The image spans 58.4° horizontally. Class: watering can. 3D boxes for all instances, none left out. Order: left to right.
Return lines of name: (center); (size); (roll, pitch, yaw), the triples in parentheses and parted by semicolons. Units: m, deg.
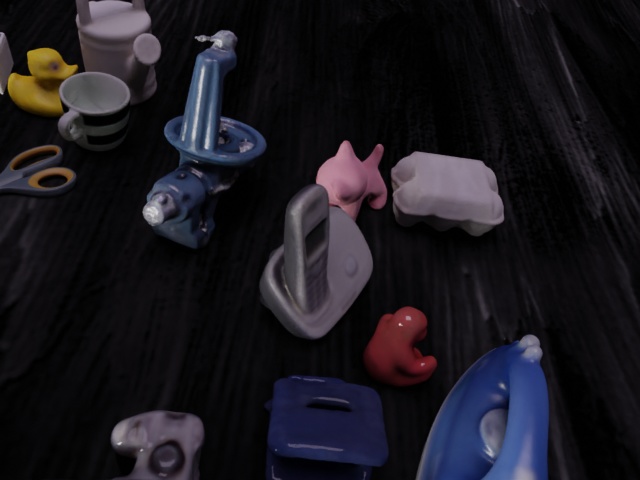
watering can: (-0.281, -0.293, 0.803); (0.172, 0.194, 0.101); (25, 49, 12)

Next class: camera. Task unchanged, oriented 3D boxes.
camera: (-0.165, 0.204, 0.443); (0.137, 0.101, 0.143); (6, 48, -6)

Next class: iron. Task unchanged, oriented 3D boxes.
iron: (0.167, 0.169, 0.512); (0.118, 0.141, 0.258); (19, 48, 6)

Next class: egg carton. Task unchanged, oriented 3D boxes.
egg carton: (0.168, -0.061, 0.768); (0.150, 0.069, 0.107); (6, 48, -5)

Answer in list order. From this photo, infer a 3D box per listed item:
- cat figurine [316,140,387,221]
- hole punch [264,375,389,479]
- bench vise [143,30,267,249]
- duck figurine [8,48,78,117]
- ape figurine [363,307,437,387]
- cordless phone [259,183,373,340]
cat figurine: (0.040, -0.078, 0.725); (0.067, 0.118, 0.128); (37, 52, 21)
hole punch: (0.002, 0.167, 0.516); (0.108, 0.091, 0.101); (7, 48, -4)
bench vise: (-0.124, -0.108, 0.650); (0.121, 0.220, 0.207); (7, 48, -4)
duck figurine: (-0.381, -0.226, 0.797); (0.104, 0.086, 0.077); (5, 48, -7)
ape figurine: (0.085, 0.104, 0.588); (0.076, 0.092, 0.077); (-8, 51, -18)
cordless phone: (0.006, 0.002, 0.601); (0.094, 0.185, 0.148); (28, 49, 14)
